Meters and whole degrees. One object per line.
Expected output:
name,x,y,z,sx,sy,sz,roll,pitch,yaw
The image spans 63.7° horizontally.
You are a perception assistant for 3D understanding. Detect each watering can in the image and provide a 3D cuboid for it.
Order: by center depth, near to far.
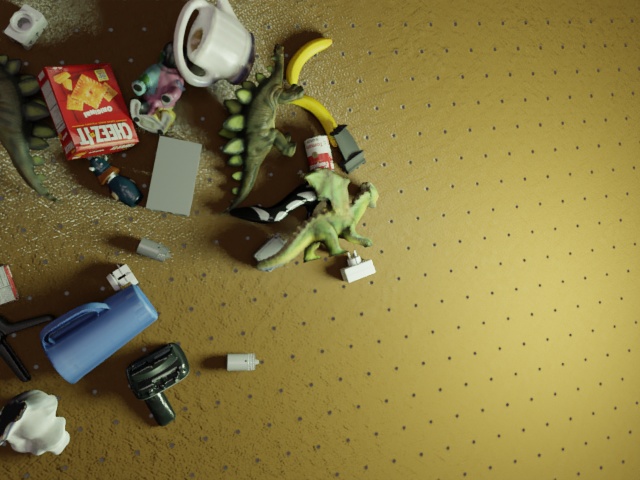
watering can,-0.255,-0.546,1.320,0.104,0.350,0.222,8,-9,43

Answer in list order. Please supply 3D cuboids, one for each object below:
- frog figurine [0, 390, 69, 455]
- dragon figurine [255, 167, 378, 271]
frog figurine,-0.661,0.430,1.208,0.123,0.139,0.157,9,-22,41
dragon figurine,0.004,-0.069,1.362,0.412,0.243,0.121,-11,1,-32
